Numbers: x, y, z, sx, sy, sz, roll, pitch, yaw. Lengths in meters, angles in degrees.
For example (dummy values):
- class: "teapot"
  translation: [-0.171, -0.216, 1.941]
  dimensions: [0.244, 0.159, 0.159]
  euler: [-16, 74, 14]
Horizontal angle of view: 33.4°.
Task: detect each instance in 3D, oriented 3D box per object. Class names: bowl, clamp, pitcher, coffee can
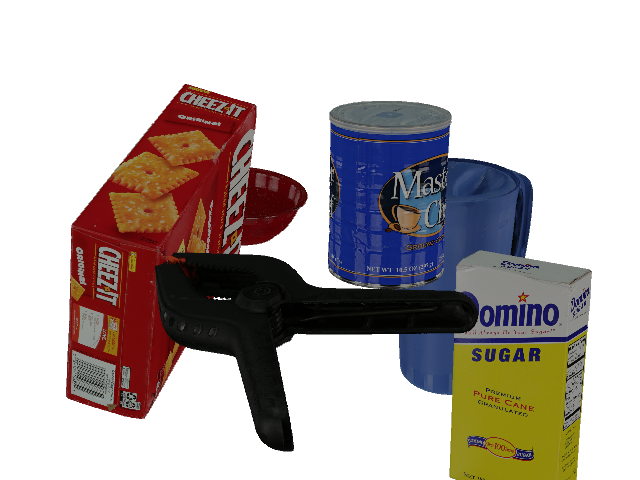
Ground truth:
- class: "bowl"
  translation: [-0.099, -0.037, 1.317]
  dimensions: [0.162, 0.055, 0.162]
  euler: [4, 25, -2]
- class: "clamp"
  translation: [-0.022, 0.044, 0.645]
  dimensions: [0.164, 0.036, 0.210]
  euler: [-22, 30, -33]
- class: "pitcher"
  translation: [0.151, 0.037, 1.161]
  dimensions: [0.149, 0.243, 0.145]
  euler: [3, 24, 10]
- class: "coffee can"
  translation: [0.058, -0.041, 0.918]
  dimensions: [0.103, 0.140, 0.103]
  euler: [0, 19, 0]

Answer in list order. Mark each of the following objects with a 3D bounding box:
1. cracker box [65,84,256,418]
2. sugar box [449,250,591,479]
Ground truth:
- class: "cracker box"
  translation: [-0.116, 0.004, 0.812]
  dimensions: [0.072, 0.164, 0.213]
  euler: [17, 37, 7]
- class: "sugar box"
  translation: [0.145, 0.102, 0.790]
  dimensions: [0.093, 0.176, 0.048]
  euler: [10, 20, 35]
